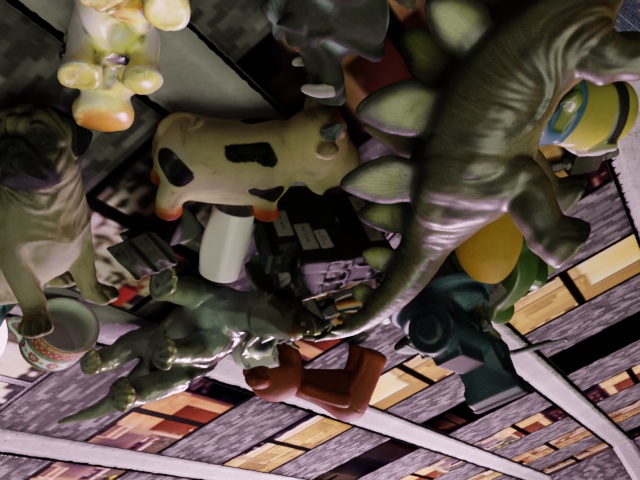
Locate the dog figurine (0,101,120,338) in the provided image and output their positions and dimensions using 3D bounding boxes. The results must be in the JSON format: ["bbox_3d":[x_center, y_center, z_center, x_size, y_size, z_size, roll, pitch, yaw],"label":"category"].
[{"bbox_3d":[-0.276,-0.029,0.485,0.173,0.121,0.190,4,109,16],"label":"dog figurine"}]

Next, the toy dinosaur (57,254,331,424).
[{"bbox_3d":[-0.164,0.131,0.680,0.405,0.131,0.192,-34,154,34],"label":"toy dinosaur"}]

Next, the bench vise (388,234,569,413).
[{"bbox_3d":[0.157,0.073,0.638,0.223,0.241,0.129,16,135,-42],"label":"bench vise"}]

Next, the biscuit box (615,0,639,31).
[{"bbox_3d":[0.241,-0.223,0.468,0.202,0.059,0.063,13,132,-34],"label":"biscuit box"}]

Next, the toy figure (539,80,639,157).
[{"bbox_3d":[0.254,-0.138,0.557,0.180,0.082,0.089,10,134,-27],"label":"toy figure"}]

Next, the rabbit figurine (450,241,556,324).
[{"bbox_3d":[0.276,0.012,0.740,0.170,0.121,0.159,-11,136,-39],"label":"rabbit figurine"}]

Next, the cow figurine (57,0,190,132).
[{"bbox_3d":[-0.149,-0.153,0.383,0.068,0.098,0.167,2,155,-32],"label":"cow figurine"}]

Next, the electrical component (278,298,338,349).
[{"bbox_3d":[-0.026,0.106,0.740,0.102,0.078,0.045,-34,177,3],"label":"electrical component"}]

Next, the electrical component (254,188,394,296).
[{"bbox_3d":[-0.001,-0.002,0.585,0.134,0.115,0.058,-4,135,-19],"label":"electrical component"}]

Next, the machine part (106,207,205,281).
[{"bbox_3d":[-0.159,-0.001,0.523,0.084,0.139,0.039,-14,105,-2],"label":"machine part"}]

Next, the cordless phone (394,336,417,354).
[{"bbox_3d":[0.153,0.118,0.814,0.146,0.089,0.184,14,135,-34],"label":"cordless phone"}]

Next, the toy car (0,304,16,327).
[{"bbox_3d":[-0.394,0.076,0.531,0.109,0.103,0.161,-31,141,13],"label":"toy car"}]

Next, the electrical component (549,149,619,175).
[{"bbox_3d":[0.329,-0.111,0.662,0.094,0.021,0.063,-15,140,-4],"label":"electrical component"}]

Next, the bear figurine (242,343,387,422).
[{"bbox_3d":[-0.015,0.204,0.842,0.196,0.132,0.120,23,169,-4],"label":"bear figurine"}]

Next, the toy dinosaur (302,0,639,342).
[{"bbox_3d":[0.127,-0.070,0.438,0.199,0.105,0.470,26,112,6],"label":"toy dinosaur"}]

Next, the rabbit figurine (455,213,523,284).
[{"bbox_3d":[0.163,-0.042,0.560,0.122,0.173,0.162,-1,142,-14],"label":"rabbit figurine"}]

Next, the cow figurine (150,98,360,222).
[{"bbox_3d":[-0.055,-0.081,0.502,0.195,0.085,0.127,1,141,-19],"label":"cow figurine"}]

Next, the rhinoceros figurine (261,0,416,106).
[{"bbox_3d":[0.010,-0.189,0.403,0.112,0.073,0.190,-13,138,-5],"label":"rhinoceros figurine"}]
